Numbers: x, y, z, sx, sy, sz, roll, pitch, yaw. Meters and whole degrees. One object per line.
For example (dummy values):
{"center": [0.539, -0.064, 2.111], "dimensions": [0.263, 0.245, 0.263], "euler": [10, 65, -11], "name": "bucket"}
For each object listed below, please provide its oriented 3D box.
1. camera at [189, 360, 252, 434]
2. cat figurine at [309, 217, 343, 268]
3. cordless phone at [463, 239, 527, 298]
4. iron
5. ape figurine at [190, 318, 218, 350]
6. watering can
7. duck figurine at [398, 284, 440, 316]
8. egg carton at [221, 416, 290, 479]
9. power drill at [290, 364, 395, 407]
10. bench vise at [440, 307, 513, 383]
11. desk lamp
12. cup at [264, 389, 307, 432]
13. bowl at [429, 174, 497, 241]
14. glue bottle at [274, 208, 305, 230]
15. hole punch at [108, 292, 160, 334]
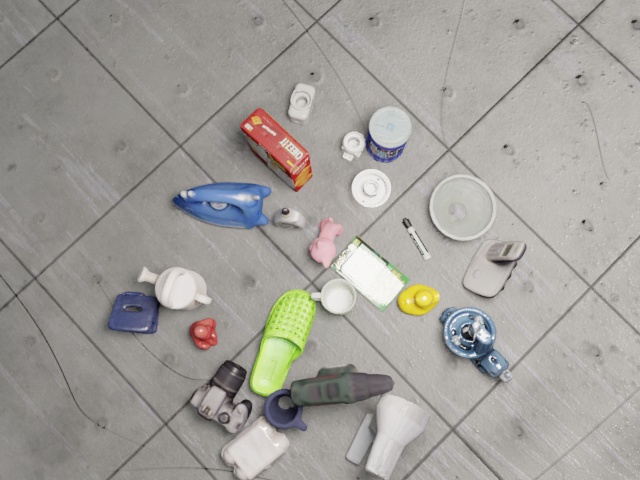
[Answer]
{"center": [-0.221, 0.370, 1.370], "dimensions": [0.143, 0.101, 0.137], "euler": [30, 83, 4], "name": "camera"}
{"center": [0.013, 0.005, 1.410], "dimensions": [0.067, 0.118, 0.128], "euler": [16, 83, 3], "name": "cat figurine"}
{"center": [0.422, 0.064, 1.365], "dimensions": [0.094, 0.185, 0.148], "euler": [27, 83, 4], "name": "cordless phone"}
{"center": [-0.255, -0.099, 1.414], "dimensions": [0.258, 0.141, 0.119], "euler": [3, 82, 1], "name": "iron"}
{"center": [-0.284, 0.226, 1.395], "dimensions": [0.076, 0.092, 0.078], "euler": [30, 83, 5], "name": "ape figurine"}
{"center": [-0.346, 0.115, 1.359], "dimensions": [0.173, 0.194, 0.101], "euler": [0, 82, 1], "name": "watering can"}
{"center": [0.245, 0.146, 1.405], "dimensions": [0.104, 0.086, 0.077], "euler": [-11, 82, -1], "name": "duck figurine"}
{"center": [-0.153, 0.500, 1.368], "dimensions": [0.150, 0.069, 0.107], "euler": [-40, 84, -5], "name": "egg carton"}
{"center": [0.049, 0.334, 1.319], "dimensions": [0.229, 0.208, 0.075], "euler": [-9, 82, -1], "name": "power drill"}
{"center": [0.382, 0.234, 1.325], "dimensions": [0.207, 0.220, 0.121], "euler": [32, 84, 5], "name": "bench vise"}
{"center": [0.152, 0.449, 1.300], "dimensions": [0.118, 0.213, 0.203], "euler": [26, 83, 4], "name": "desk lamp"}
{"center": [-0.074, 0.406, 1.367], "dimensions": [0.117, 0.095, 0.092], "euler": [41, 84, 6], "name": "cup"}
{"center": [0.353, -0.076, 1.440], "dimensions": [0.167, 0.075, 0.167], "euler": [0, 82, 0], "name": "bowl"}
{"center": [-0.077, -0.057, 1.391], "dimensions": [0.078, 0.173, 0.037], "euler": [8, 82, 2], "name": "glue bottle"}
{"center": [-0.455, 0.178, 1.403], "dimensions": [0.108, 0.091, 0.101], "euler": [5, 82, 1], "name": "hole punch"}
